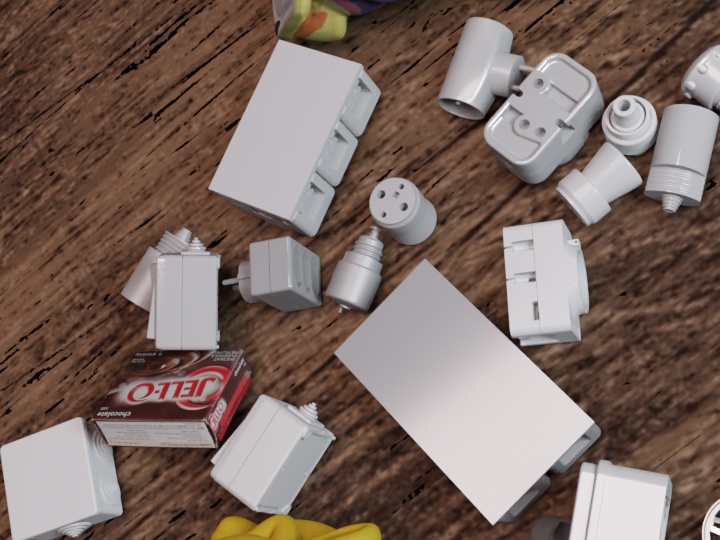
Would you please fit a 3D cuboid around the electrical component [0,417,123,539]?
[{"bbox_3d":[-0.266,0.189,0.961,0.100,0.048,0.099,-21,68,14],"label":"electrical component"}]

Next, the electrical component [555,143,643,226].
[{"bbox_3d":[0.191,-0.068,0.863,0.055,0.045,0.045,-41,65,6],"label":"electrical component"}]

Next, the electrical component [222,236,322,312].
[{"bbox_3d":[-0.081,0.008,0.934,0.077,0.066,0.047,-10,71,19],"label":"electrical component"}]

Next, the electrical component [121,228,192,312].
[{"bbox_3d":[-0.180,-0.002,0.987,0.043,0.043,0.081,30,87,26],"label":"electrical component"}]

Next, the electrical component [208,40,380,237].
[{"bbox_3d":[-0.056,-0.116,0.963,0.089,0.062,0.150,22,83,25],"label":"electrical component"}]

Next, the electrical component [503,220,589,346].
[{"bbox_3d":[0.149,0.011,0.853,0.056,0.050,0.089,-8,73,19],"label":"electrical component"}]

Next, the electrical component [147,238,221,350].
[{"bbox_3d":[-0.153,0.020,0.937,0.061,0.062,0.096,1,93,-7],"label":"electrical component"}]

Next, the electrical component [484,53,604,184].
[{"bbox_3d":[0.153,-0.122,0.885,0.054,0.059,0.095,42,92,26],"label":"electrical component"}]

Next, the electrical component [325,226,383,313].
[{"bbox_3d":[0.000,0.000,0.919,0.040,0.040,0.078,18,82,25],"label":"electrical component"}]

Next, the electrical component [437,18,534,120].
[{"bbox_3d":[0.115,-0.169,0.922,0.079,0.044,0.077,17,81,24],"label":"electrical component"}]

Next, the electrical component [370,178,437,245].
[{"bbox_3d":[0.036,-0.050,0.912,0.045,0.055,0.045,-6,73,19],"label":"electrical component"}]

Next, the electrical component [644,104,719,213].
[{"bbox_3d":[0.252,-0.084,0.845,0.043,0.043,0.081,12,79,24],"label":"electrical component"}]

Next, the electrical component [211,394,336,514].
[{"bbox_3d":[-0.071,0.146,0.892,0.061,0.062,0.096,32,88,26],"label":"electrical component"}]

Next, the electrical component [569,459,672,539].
[{"bbox_3d":[0.184,0.179,0.756,0.057,0.113,0.078,8,78,19],"label":"electrical component"}]

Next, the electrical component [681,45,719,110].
[{"bbox_3d":[0.289,-0.143,0.849,0.048,0.048,0.062,-46,72,3],"label":"electrical component"}]

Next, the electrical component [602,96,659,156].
[{"bbox_3d":[0.215,-0.119,0.859,0.043,0.062,0.043,-6,73,19],"label":"electrical component"}]

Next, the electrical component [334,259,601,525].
[{"bbox_3d":[0.085,0.096,0.847,0.105,0.060,0.186,-46,64,3],"label":"electrical component"}]
